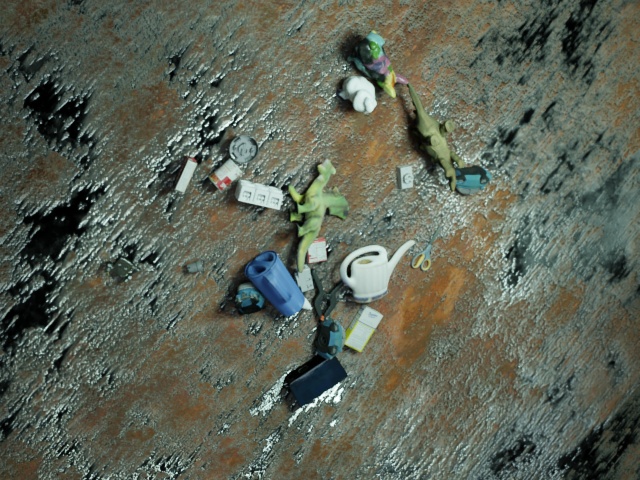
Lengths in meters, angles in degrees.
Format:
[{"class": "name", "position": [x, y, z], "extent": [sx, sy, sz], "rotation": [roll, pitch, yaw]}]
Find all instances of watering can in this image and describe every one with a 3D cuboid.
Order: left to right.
[{"class": "watering can", "position": [0.231, 0.123, 2.022], "extent": [0.349, 0.105, 0.221], "rotation": [-12, 109, -25]}]

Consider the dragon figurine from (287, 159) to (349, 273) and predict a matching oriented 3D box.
[{"class": "dragon figurine", "position": [0.006, -0.095, 1.890], "extent": [0.244, 0.123, 0.404], "rotation": [-11, 109, -24]}]

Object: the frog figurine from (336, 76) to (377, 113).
[{"class": "frog figurine", "position": [0.146, -0.506, 1.788], "extent": [0.123, 0.161, 0.135], "rotation": [-42, 114, -4]}]
